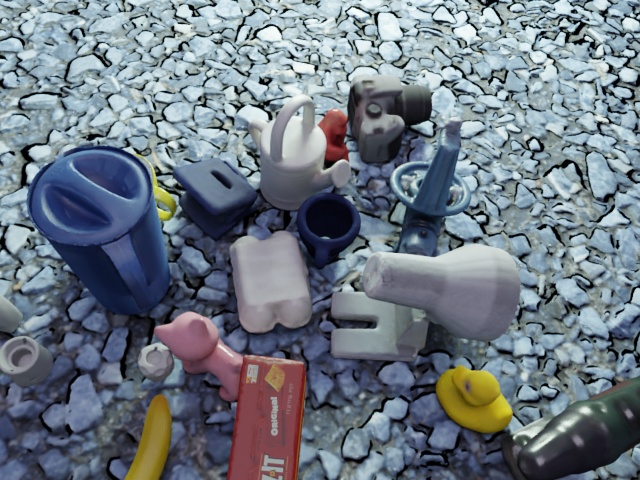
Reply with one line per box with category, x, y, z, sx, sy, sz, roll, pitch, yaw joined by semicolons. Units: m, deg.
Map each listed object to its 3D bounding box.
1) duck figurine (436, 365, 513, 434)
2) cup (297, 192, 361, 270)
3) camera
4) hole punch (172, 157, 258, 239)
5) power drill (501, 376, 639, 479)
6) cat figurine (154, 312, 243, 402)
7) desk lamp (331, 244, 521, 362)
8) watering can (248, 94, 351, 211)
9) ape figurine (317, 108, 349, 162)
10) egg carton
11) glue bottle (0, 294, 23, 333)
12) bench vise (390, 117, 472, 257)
duck figurine;0.209;0.203;0.749;0.104;0.086;0.078;35;64;14
cup;0.008;0.003;0.836;0.091;0.095;0.118;10;61;0
camera;0.123;-0.219;0.967;0.137;0.101;0.143;-7;62;-9
hole punch;-0.157;-0.077;0.867;0.108;0.091;0.101;42;66;17
power drill;0.296;0.235;0.670;0.230;0.208;0.075;-21;65;-16
cat figurine;-0.143;0.140;0.733;0.127;0.118;0.067;29;62;11
desk lamp;0.123;0.082;0.735;0.203;0.213;0.118;2;61;-4
watering can;-0.033;-0.133;0.851;0.172;0.194;0.101;15;61;3
ape figurine;0.022;-0.176;0.939;0.076;0.092;0.078;23;61;8
egg carton;-0.069;0.058;0.813;0.107;0.069;0.150;-9;62;-10
glue bottle;-0.439;0.064;0.714;0.078;0.173;0.037;17;61;4
bench vise;0.167;-0.053;0.811;0.121;0.220;0.207;-2;61;-6
